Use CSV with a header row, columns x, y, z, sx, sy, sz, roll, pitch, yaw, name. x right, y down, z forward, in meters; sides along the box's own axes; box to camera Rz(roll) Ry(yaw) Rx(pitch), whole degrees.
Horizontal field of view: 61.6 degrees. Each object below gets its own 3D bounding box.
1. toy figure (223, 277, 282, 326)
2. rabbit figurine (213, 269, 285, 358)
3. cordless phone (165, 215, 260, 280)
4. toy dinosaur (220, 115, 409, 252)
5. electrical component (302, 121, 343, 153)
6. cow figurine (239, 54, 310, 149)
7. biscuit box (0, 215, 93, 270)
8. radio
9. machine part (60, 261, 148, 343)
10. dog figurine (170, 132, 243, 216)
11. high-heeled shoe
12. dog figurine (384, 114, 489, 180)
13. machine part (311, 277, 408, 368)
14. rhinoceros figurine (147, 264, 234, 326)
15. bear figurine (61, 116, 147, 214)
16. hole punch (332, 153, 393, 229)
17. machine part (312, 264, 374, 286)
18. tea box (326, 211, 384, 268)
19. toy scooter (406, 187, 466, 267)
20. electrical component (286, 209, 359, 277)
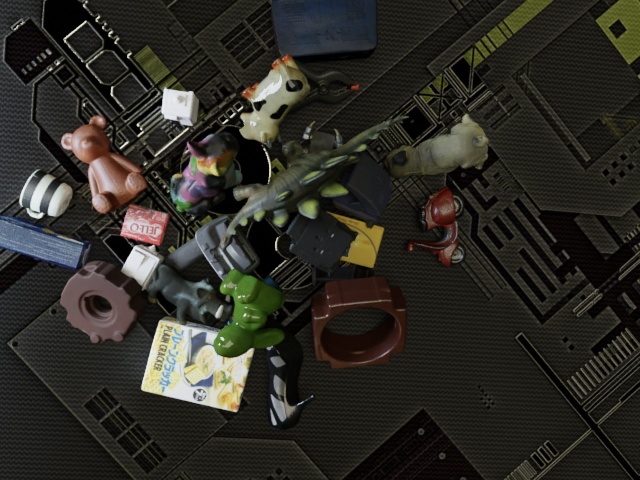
x,y,z,sx,sy,sz,roll,pitch,yaw,name
-0.156,0.145,1.200,0.154,0.057,0.064,-40,61,-1,toy figure
-0.154,0.166,1.113,0.159,0.121,0.170,37,76,-43,rabbit figurine
-0.242,0.046,1.187,0.184,0.089,0.146,-32,95,8,cordless phone
-0.022,-0.130,1.120,0.471,0.199,0.105,-42,125,-12,toy dinosaur
0.002,-0.217,1.205,0.102,0.045,0.078,20,89,-6,electrical component
-0.101,-0.285,1.152,0.195,0.085,0.127,-37,97,29,cow figurine
-0.603,0.004,1.152,0.203,0.059,0.062,19,92,-6,biscuit box
0.012,-0.464,1.184,0.230,0.073,0.131,-6,94,-3,radio
-0.461,0.134,1.141,0.179,0.056,0.179,4,112,9,machine part
-0.240,-0.136,1.101,0.191,0.219,0.108,-43,92,-3,dog figurine
-0.104,0.300,1.219,0.145,0.086,0.249,-36,75,28,high-heeled shoe
0.250,-0.186,1.170,0.191,0.172,0.121,-17,83,-11,dog figurine
0.082,0.179,1.165,0.201,0.087,0.201,-5,128,-3,machine part
-0.277,0.120,1.163,0.190,0.073,0.112,31,110,-1,rhinoceros figurine
-0.456,-0.163,1.128,0.120,0.132,0.195,-31,100,-10,bear figurine
0.102,-0.113,1.174,0.116,0.092,0.142,25,53,-3,hole punch
0.049,0.083,1.206,0.139,0.084,0.039,5,123,11,machine part
0.047,-0.005,1.205,0.170,0.068,0.098,14,91,-6,tea box
0.260,-0.027,1.222,0.135,0.075,0.183,-5,97,-4,toy scooter
-0.002,-0.003,1.139,0.134,0.058,0.115,31,89,-5,electrical component
